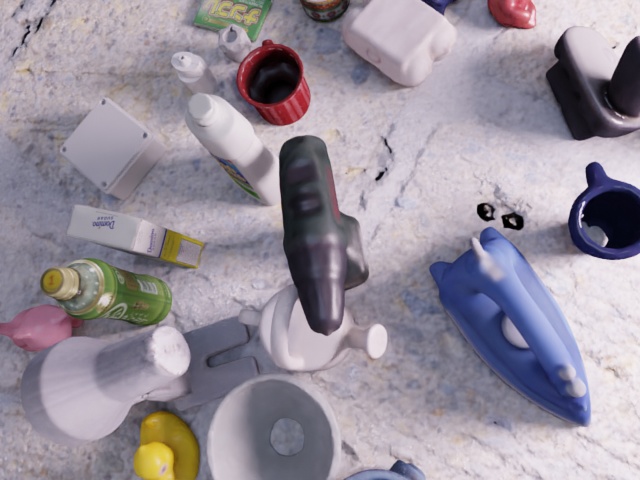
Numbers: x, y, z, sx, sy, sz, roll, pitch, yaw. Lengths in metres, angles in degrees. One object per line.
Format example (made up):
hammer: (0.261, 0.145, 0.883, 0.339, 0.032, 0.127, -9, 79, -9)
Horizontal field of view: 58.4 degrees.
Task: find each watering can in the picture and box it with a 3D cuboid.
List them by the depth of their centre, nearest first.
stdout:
watering can: (-0.012, 0.102, 0.667, 0.172, 0.194, 0.101, -13, 76, 8)

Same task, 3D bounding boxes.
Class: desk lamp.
desk lamp: (-0.203, 0.155, 0.682, 0.203, 0.214, 0.118, -21, 75, 6)

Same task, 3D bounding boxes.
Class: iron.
iron: (0.236, 0.103, 0.648, 0.118, 0.141, 0.258, -35, 75, 2)

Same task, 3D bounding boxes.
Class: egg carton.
egg carton: (0.106, -0.282, 0.788, 0.150, 0.069, 0.107, 40, 88, 15)

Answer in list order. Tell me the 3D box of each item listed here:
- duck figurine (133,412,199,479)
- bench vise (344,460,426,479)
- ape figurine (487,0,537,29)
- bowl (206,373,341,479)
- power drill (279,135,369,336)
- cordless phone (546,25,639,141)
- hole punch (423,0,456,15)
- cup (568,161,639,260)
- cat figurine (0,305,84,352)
duck figurine: (-0.204, 0.271, 0.725, 0.077, 0.086, 0.104, -27, 75, 5)
bench vise: (0.045, 0.342, 0.594, 0.121, 0.220, 0.207, 20, 83, 14)
ape figurine: (0.263, -0.332, 0.757, 0.076, 0.092, 0.078, 29, 85, 15)
bowl: (-0.050, 0.249, 0.706, 0.167, 0.075, 0.167, -2, 78, 10)
power drill: (0.006, 0.002, 0.677, 0.075, 0.208, 0.229, -13, 76, 8)
cordless phone: (0.341, -0.207, 0.668, 0.094, 0.185, 0.147, -24, 75, 5)
hole punch: (0.163, -0.384, 0.787, 0.101, 0.091, 0.108, -35, 74, 2)
cup: (0.331, -0.027, 0.680, 0.091, 0.095, 0.118, -15, 76, 8)
cat figurine: (-0.381, 0.120, 0.773, 0.127, 0.118, 0.067, 0, 79, 11)
